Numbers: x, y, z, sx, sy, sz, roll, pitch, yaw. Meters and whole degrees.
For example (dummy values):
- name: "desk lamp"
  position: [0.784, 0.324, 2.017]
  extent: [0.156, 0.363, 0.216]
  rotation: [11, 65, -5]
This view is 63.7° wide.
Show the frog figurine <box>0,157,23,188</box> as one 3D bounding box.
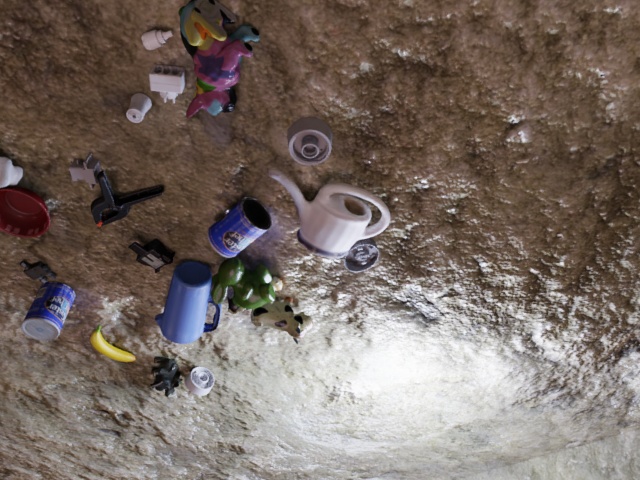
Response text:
- name: "frog figurine"
  position: [-0.786, -0.181, 1.204]
  extent: [0.160, 0.124, 0.135]
  rotation: [-10, -26, -44]

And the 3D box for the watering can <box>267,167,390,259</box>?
- name: "watering can"
  position: [0.004, -0.066, 1.311]
  extent: [0.346, 0.219, 0.106]
  rotation: [16, 40, -17]
